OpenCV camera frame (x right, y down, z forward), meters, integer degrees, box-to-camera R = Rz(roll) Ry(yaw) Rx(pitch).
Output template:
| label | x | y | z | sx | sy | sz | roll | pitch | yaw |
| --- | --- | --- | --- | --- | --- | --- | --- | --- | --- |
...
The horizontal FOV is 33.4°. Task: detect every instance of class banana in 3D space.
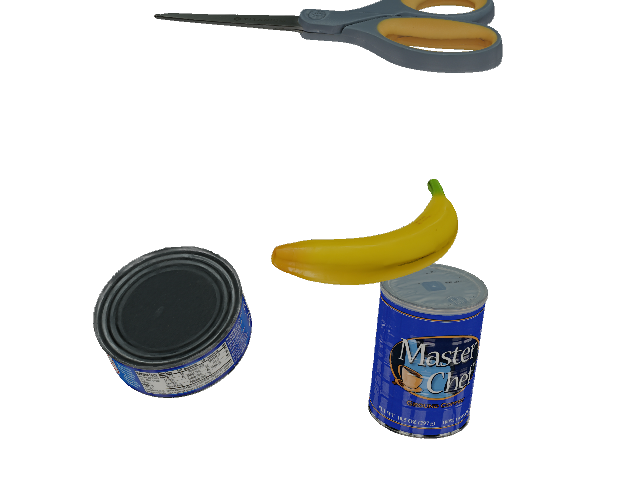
| label | x | y | z | sx | sy | sz | roll | pitch | yaw |
| --- | --- | --- | --- | --- | --- | --- | --- | --- | --- |
| banana | 0.051 | 0.003 | 0.858 | 0.197 | 0.037 | 0.070 | -22 | 44 | -40 |

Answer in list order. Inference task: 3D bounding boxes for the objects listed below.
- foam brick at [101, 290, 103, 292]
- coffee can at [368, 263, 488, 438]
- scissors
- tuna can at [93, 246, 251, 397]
| label | x | y | z | sx | sy | sz | roll | pitch | yaw |
| --- | --- | --- | --- | --- | --- | --- | --- | --- | --- |
| foam brick | -0.141 | 0.060 | 0.924 | 0.078 | 0.051 | 0.053 | -23 | 31 | -35 |
| coffee can | 0.103 | 0.106 | 1.040 | 0.103 | 0.140 | 0.103 | 4 | 23 | -2 |
| scissors | 0.013 | -0.133 | 0.621 | 0.202 | 0.016 | 0.096 | 15 | 41 | 21 |
| tuna can | -0.083 | 0.046 | 0.607 | 0.086 | 0.086 | 0.034 | 0 | -41 | 13 |
